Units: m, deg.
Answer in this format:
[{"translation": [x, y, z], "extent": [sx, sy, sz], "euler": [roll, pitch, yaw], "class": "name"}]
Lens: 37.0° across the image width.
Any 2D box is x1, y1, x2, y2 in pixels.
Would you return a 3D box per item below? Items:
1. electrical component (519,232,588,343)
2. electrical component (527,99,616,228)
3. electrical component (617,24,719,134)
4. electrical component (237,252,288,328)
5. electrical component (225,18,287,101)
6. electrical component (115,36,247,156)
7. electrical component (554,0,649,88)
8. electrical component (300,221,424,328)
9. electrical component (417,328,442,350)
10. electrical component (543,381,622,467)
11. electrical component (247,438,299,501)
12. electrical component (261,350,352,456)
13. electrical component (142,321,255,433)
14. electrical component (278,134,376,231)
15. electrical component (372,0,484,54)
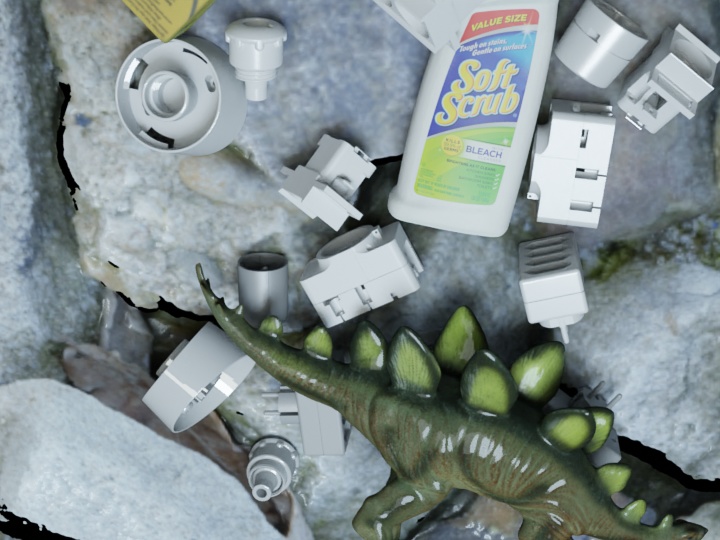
[{"translation": [0.160, 0.022, 0.873], "extent": [0.047, 0.083, 0.075], "euler": [-12, 111, 13], "class": "electrical component"}, {"translation": [0.164, -0.084, 0.845], "extent": [0.056, 0.050, 0.089], "euler": [7, 114, 5], "class": "electrical component"}, {"translation": [0.229, -0.140, 0.803], "extent": [0.042, 0.081, 0.064], "euler": [38, 135, -8], "class": "electrical component"}, {"translation": [-0.084, 0.030, 0.934], "extent": [0.043, 0.043, 0.081], "euler": [4, 114, 7], "class": "electrical component"}, {"translation": [-0.082, -0.166, 0.851], "extent": [0.048, 0.048, 0.062], "euler": [6, 120, 6], "class": "electrical component"}, {"translation": [-0.146, -0.140, 0.873], "extent": [0.099, 0.064, 0.099], "euler": [2, 100, 12], "class": "electrical component"}, {"translation": [0.179, -0.170, 0.805], "extent": [0.055, 0.055, 0.047], "euler": [33, 117, -6], "class": "electrical component"}, {"translation": [0.000, 0.000, 0.905], "extent": [0.089, 0.050, 0.055], "euler": [-24, 108, 17], "class": "electrical component"}, {"translation": [0.067, 0.085, 0.936], "extent": [0.081, 0.042, 0.063], "euler": [-9, 113, 13], "class": "electrical component"}, {"translation": [0.194, 0.128, 0.933], "extent": [0.083, 0.047, 0.075], "euler": [37, 112, -7], "class": "electrical component"}, {"translation": [-0.084, 0.188, 0.990], "extent": [0.048, 0.062, 0.048], "euler": [3, 113, 7], "class": "electrical component"}, {"translation": [-0.051, 0.119, 0.965], "extent": [0.076, 0.047, 0.083], "euler": [-2, 112, 9], "class": "electrical component"}, {"translation": [-0.141, 0.095, 0.943], "extent": [0.064, 0.099, 0.099], "euler": [40, 113, -3], "class": "electrical component"}, {"translation": [-0.025, -0.073, 0.866], "extent": [0.042, 0.081, 0.063], "euler": [37, 86, -33], "class": "electrical component"}, {"translation": [0.032, -0.221, 0.769], "extent": [0.063, 0.078, 0.121], "euler": [-43, 64, -1], "class": "electrical component"}]
